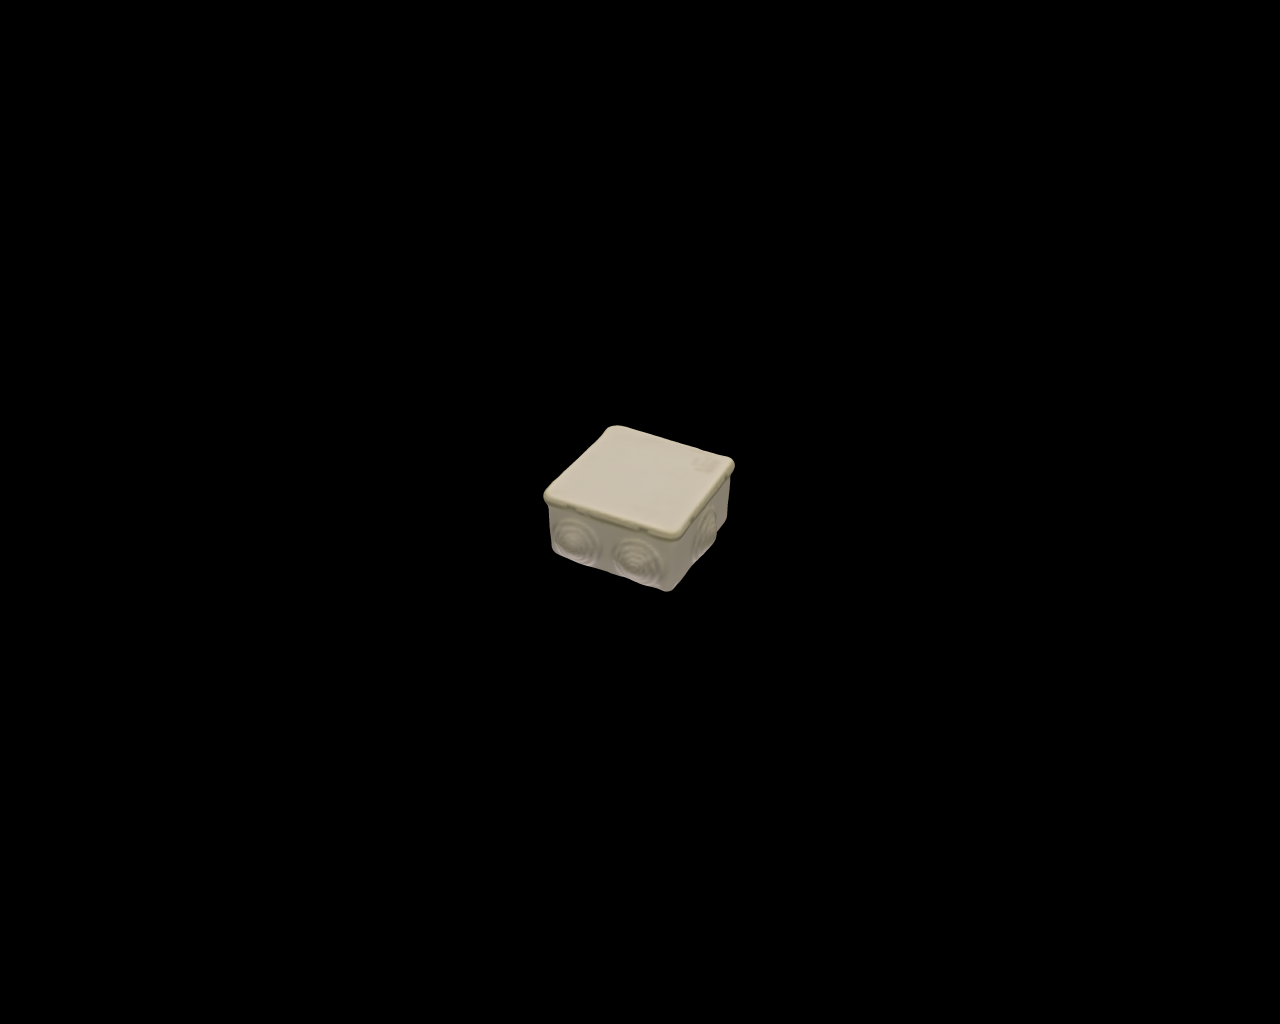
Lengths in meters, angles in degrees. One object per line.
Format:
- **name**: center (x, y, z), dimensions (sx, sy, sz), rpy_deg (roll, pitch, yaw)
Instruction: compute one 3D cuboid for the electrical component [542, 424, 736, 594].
- **electrical component**: center (0.001, -0.003, 0.650), dimensions (0.100, 0.048, 0.100), rpy_deg (17, 40, 22)
